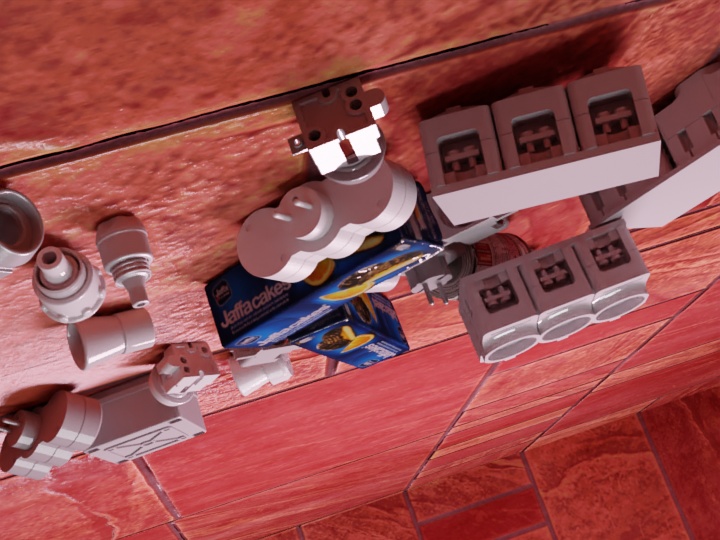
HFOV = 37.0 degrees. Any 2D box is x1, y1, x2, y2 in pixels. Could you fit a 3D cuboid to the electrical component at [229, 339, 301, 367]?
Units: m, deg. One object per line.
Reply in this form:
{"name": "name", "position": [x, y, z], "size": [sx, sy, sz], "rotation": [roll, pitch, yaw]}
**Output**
{"name": "electrical component", "position": [-0.091, 0.063, 1.026], "size": [0.081, 0.042, 0.064], "rotation": [-7, 162, -30]}

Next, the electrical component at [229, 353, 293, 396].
{"name": "electrical component", "position": [-0.103, 0.101, 1.119], "size": [0.055, 0.045, 0.045], "rotation": [-21, 162, 4]}

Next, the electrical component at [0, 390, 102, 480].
{"name": "electrical component", "position": [-0.319, 0.158, 1.050], "size": [0.074, 0.052, 0.138], "rotation": [23, 138, -36]}

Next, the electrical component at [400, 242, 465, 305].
{"name": "electrical component", "position": [0.055, -0.005, 0.922], "size": [0.066, 0.076, 0.047], "rotation": [-1, 154, -45]}

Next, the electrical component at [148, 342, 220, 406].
{"name": "electrical component", "position": [-0.174, 0.101, 1.045], "size": [0.066, 0.048, 0.055], "rotation": [0, 146, -47]}

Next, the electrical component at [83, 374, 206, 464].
{"name": "electrical component", "position": [-0.230, 0.156, 1.128], "size": [0.109, 0.056, 0.108], "rotation": [-20, 162, 1]}

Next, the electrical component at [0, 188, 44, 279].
{"name": "electrical component", "position": [-0.222, -0.020, 0.640], "size": [0.055, 0.048, 0.066], "rotation": [-22, 164, 32]}

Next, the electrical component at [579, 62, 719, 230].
{"name": "electrical component", "position": [0.278, -0.104, 0.893], "size": [0.105, 0.060, 0.186], "rotation": [-4, 157, -40]}

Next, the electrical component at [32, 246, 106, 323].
{"name": "electrical component", "position": [-0.203, 0.005, 0.735], "size": [0.048, 0.048, 0.062], "rotation": [-18, 156, -6]}

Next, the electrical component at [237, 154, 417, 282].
{"name": "electrical component", "position": [-0.034, -0.038, 0.771], "size": [0.138, 0.052, 0.074], "rotation": [-28, 160, 24]}

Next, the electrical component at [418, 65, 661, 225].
{"name": "electrical component", "position": [0.124, -0.086, 0.739], "size": [0.150, 0.061, 0.089], "rotation": [-13, 167, 12]}

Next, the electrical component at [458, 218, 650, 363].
{"name": "electrical component", "position": [0.167, 0.024, 0.933], "size": [0.150, 0.061, 0.089], "rotation": [-20, 160, -3]}

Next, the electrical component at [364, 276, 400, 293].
{"name": "electrical component", "position": [0.000, 0.000, 0.938], "size": [0.078, 0.040, 0.040], "rotation": [-2, 155, -44]}

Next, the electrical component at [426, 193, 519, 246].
{"name": "electrical component", "position": [0.091, -0.049, 0.891], "size": [0.081, 0.042, 0.064], "rotation": [-26, 165, 20]}

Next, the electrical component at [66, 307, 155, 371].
{"name": "electrical component", "position": [-0.202, 0.054, 0.883], "size": [0.065, 0.044, 0.044], "rotation": [-14, 162, -31]}

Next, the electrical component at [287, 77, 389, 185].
{"name": "electrical component", "position": [-0.011, -0.084, 0.674], "size": [0.066, 0.048, 0.055], "rotation": [-21, 155, 4]}

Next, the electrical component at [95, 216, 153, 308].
{"name": "electrical component", "position": [-0.156, -0.004, 0.727], "size": [0.035, 0.061, 0.035], "rotation": [-18, 162, -6]}

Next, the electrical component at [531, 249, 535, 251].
{"name": "electrical component", "position": [0.165, 0.009, 1.138], "size": [0.078, 0.040, 0.040], "rotation": [-33, 158, 35]}
